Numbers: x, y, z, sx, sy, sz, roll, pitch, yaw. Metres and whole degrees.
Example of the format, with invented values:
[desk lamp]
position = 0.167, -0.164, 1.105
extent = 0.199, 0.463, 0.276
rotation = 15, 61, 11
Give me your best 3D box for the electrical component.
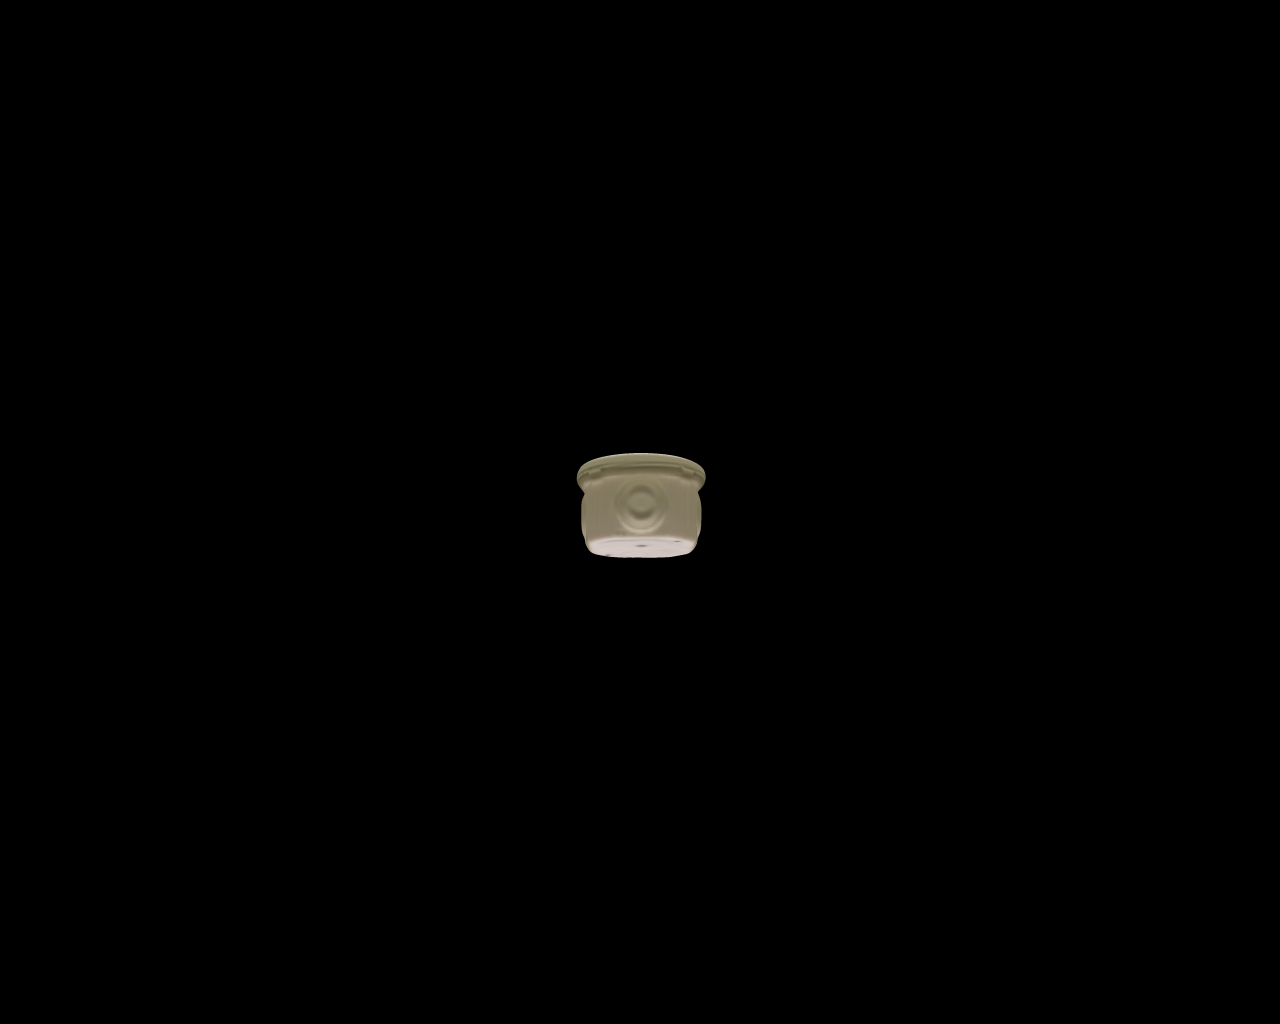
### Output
[electrical component]
position = 0.001, -0.003, 0.650
extent = 0.080, 0.051, 0.080
rotation = 0, -13, 0
